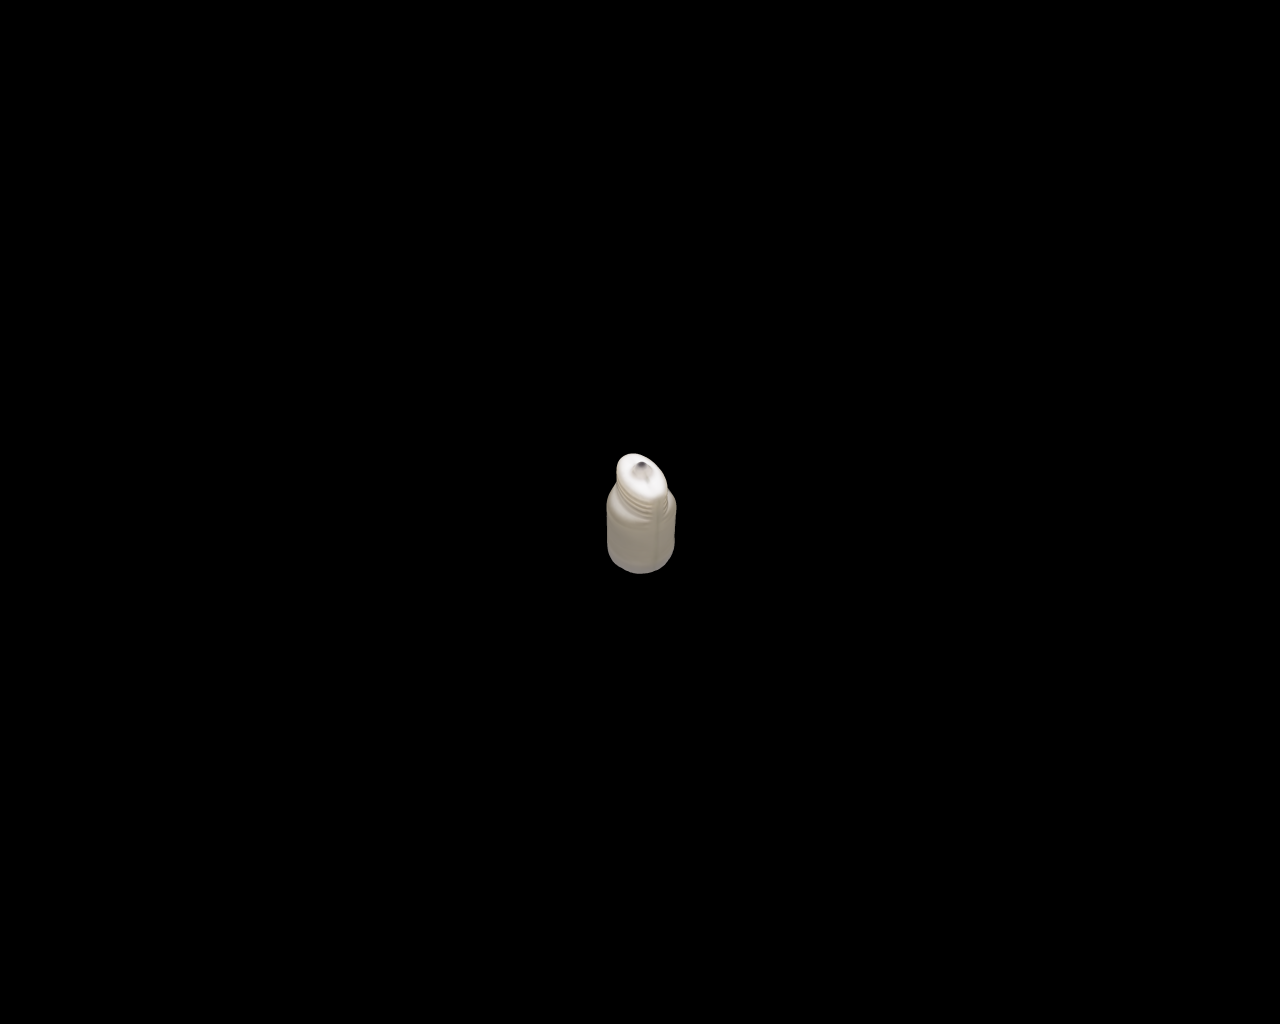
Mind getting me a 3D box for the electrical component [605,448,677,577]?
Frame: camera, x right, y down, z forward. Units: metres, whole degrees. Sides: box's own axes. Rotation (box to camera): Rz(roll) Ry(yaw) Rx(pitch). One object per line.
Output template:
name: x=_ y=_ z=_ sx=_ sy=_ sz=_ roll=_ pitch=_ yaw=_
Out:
electrical component: x=0.001 y=-0.003 z=0.650 sx=0.043 sy=0.043 sz=0.080 roll=0 pitch=-41 yaw=0
